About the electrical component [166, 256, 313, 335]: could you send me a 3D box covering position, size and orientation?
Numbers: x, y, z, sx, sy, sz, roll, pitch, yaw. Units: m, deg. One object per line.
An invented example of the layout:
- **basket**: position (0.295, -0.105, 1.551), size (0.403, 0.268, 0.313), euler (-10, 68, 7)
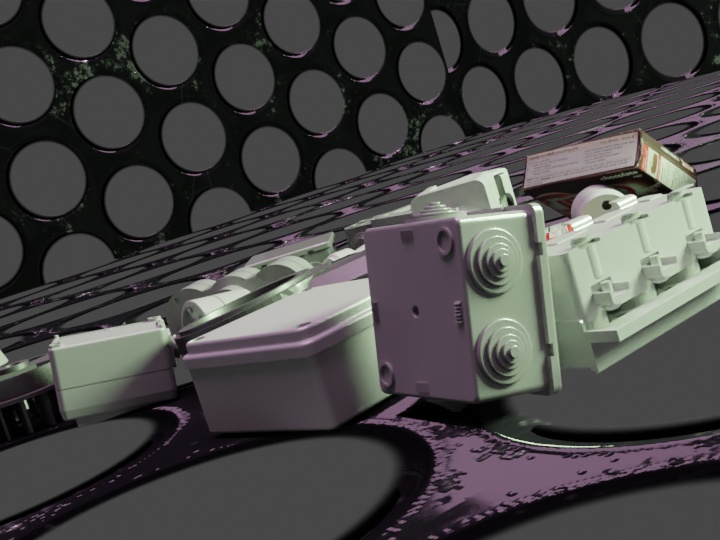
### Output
- **electrical component**: position (-0.110, 0.030, 0.945), size (0.138, 0.052, 0.074), euler (-15, 8, 19)

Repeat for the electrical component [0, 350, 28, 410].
- **electrical component**: position (-0.311, 0.098, 0.895), size (0.066, 0.055, 0.048), euler (-14, 8, 25)

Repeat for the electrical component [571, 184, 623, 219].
- **electrical component**: position (0.185, -0.040, 0.817), size (0.045, 0.045, 0.055), euler (-16, 8, 9)

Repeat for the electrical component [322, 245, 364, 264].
- **electrical component**: position (0.000, 0.000, 0.945), size (0.055, 0.045, 0.045), euler (-22, 8, -29)

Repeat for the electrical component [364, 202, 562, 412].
- **electrical component**: position (0.045, 0.017, 0.513), size (0.048, 0.099, 0.100), euler (-7, 1, -30)

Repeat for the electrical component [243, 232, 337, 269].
- **electrical component**: position (-0.062, 0.002, 1.060), size (0.100, 0.048, 0.099), euler (-17, 7, 3)

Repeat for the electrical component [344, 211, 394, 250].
- **electrical component**: position (0.026, -0.028, 1.068), size (0.080, 0.051, 0.080), euler (-17, 7, 2)

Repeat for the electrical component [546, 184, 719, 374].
- **electrical component**: position (0.134, 0.002, 0.551), size (0.121, 0.063, 0.079), euler (-23, 9, -37)

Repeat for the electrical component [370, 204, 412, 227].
- **electrical component**: position (0.072, -0.033, 0.978), size (0.078, 0.057, 0.113), euler (-22, 9, -31)

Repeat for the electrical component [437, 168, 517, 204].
- **electrical component**: position (0.117, -0.062, 1.069), size (0.096, 0.061, 0.061), euler (-23, 9, -37)

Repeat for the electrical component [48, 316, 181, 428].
- **electrical component**: position (-0.169, 0.071, 0.771), size (0.096, 0.061, 0.062), euler (-11, 6, -12)

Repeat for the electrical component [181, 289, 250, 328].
- **electrical component**: position (-0.104, 0.044, 0.830), size (0.047, 0.055, 0.055), euler (-18, 6, -33)

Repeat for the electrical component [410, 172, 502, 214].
- **electrical component**: position (0.071, -0.013, 0.698), size (0.050, 0.089, 0.056), euler (-15, 8, 17)

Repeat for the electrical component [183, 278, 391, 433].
- **electrical component**: position (-0.023, 0.047, 0.607), size (0.109, 0.056, 0.109), euler (-10, 10, 44)
